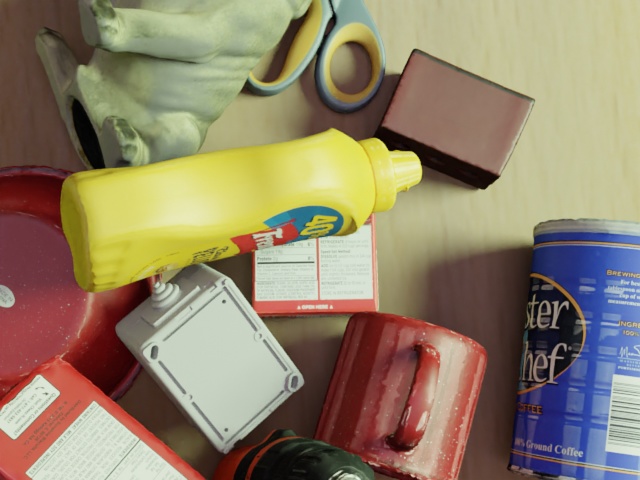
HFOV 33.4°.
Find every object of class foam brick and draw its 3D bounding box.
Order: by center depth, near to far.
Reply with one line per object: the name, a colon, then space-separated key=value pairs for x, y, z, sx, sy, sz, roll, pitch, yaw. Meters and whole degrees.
foam brick: x=0.077 y=-0.070 z=0.632 sx=0.078 sy=0.053 sz=0.051 roll=23 pitch=82 yaw=0

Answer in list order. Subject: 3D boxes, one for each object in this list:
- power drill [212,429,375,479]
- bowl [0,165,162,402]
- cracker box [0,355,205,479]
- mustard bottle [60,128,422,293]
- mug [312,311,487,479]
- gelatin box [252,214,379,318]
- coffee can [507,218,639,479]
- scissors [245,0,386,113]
power drill: x=0.034 y=0.171 z=0.545 sx=0.187 sy=0.185 sz=0.057 roll=44 pitch=71 yaw=-6
bowl: x=-0.171 y=0.032 z=0.602 sx=0.162 sy=0.055 sz=0.162 roll=0 pitch=83 yaw=-3
cracker box: x=-0.090 y=0.174 z=0.535 sx=0.213 sy=0.164 sz=0.072 roll=40 pitch=49 yaw=1
mustard bottle: x=-0.036 y=-0.021 z=0.562 sx=0.191 sy=0.096 sz=0.058 roll=-13 pitch=79 yaw=-18
mug: x=0.045 y=0.087 z=0.582 sx=0.093 sy=0.117 sz=0.081 roll=17 pitch=77 yaw=2
gelatin box: x=-0.004 y=0.001 z=0.630 sx=0.073 sy=0.030 sz=0.089 roll=-1 pitch=82 yaw=-3
coffee can: x=0.164 y=0.066 z=0.596 sx=0.103 sy=0.103 sz=0.140 roll=8 pitch=83 yaw=-3
scissors: x=0.028 y=-0.164 z=0.657 sx=0.096 sy=0.016 sz=0.201 roll=35 pitch=83 yaw=1
